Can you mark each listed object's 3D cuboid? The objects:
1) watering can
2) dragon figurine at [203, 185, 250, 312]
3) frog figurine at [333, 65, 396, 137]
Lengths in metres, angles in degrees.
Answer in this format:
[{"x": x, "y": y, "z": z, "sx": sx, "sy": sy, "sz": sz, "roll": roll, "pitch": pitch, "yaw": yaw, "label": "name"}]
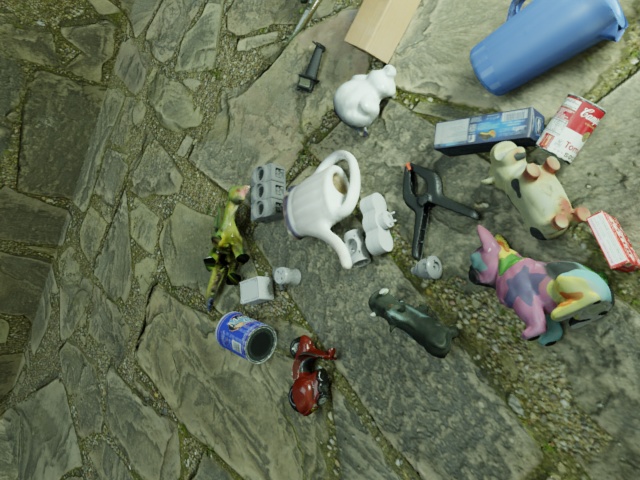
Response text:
[{"x": 0.004, "y": -0.062, "z": 1.224, "sx": 0.222, "sy": 0.103, "sz": 0.356, "roll": -25, "pitch": 46, "yaw": 38, "label": "watering can"}, {"x": -0.290, "y": 0.003, "z": 1.547, "sx": 0.249, "sy": 0.122, "sz": 0.401, "roll": -100, "pitch": 32, "yaw": -46, "label": "dragon figurine"}, {"x": 0.108, "y": -0.341, "z": 1.202, "sx": 0.156, "sy": 0.122, "sz": 0.141, "roll": -48, "pitch": 31, "yaw": 42, "label": "frog figurine"}]
